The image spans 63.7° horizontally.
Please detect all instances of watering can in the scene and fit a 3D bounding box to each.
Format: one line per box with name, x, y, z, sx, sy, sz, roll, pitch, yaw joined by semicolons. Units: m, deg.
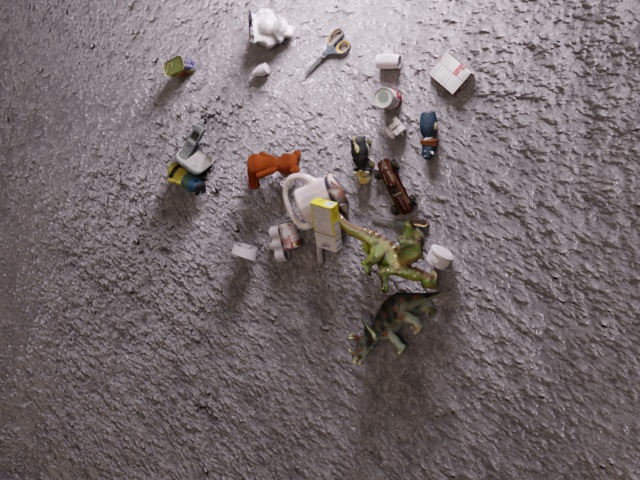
watering can;0.006;-0.092;1.836;0.222;0.106;0.345;-22;103;23

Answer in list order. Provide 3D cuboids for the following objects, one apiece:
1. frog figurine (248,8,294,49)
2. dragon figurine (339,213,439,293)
frog figurine;-0.174;-0.759;1.843;0.160;0.122;0.138;-5;88;-10
dragon figurine;0.237;0.019;1.693;0.239;0.124;0.410;-38;91;35
